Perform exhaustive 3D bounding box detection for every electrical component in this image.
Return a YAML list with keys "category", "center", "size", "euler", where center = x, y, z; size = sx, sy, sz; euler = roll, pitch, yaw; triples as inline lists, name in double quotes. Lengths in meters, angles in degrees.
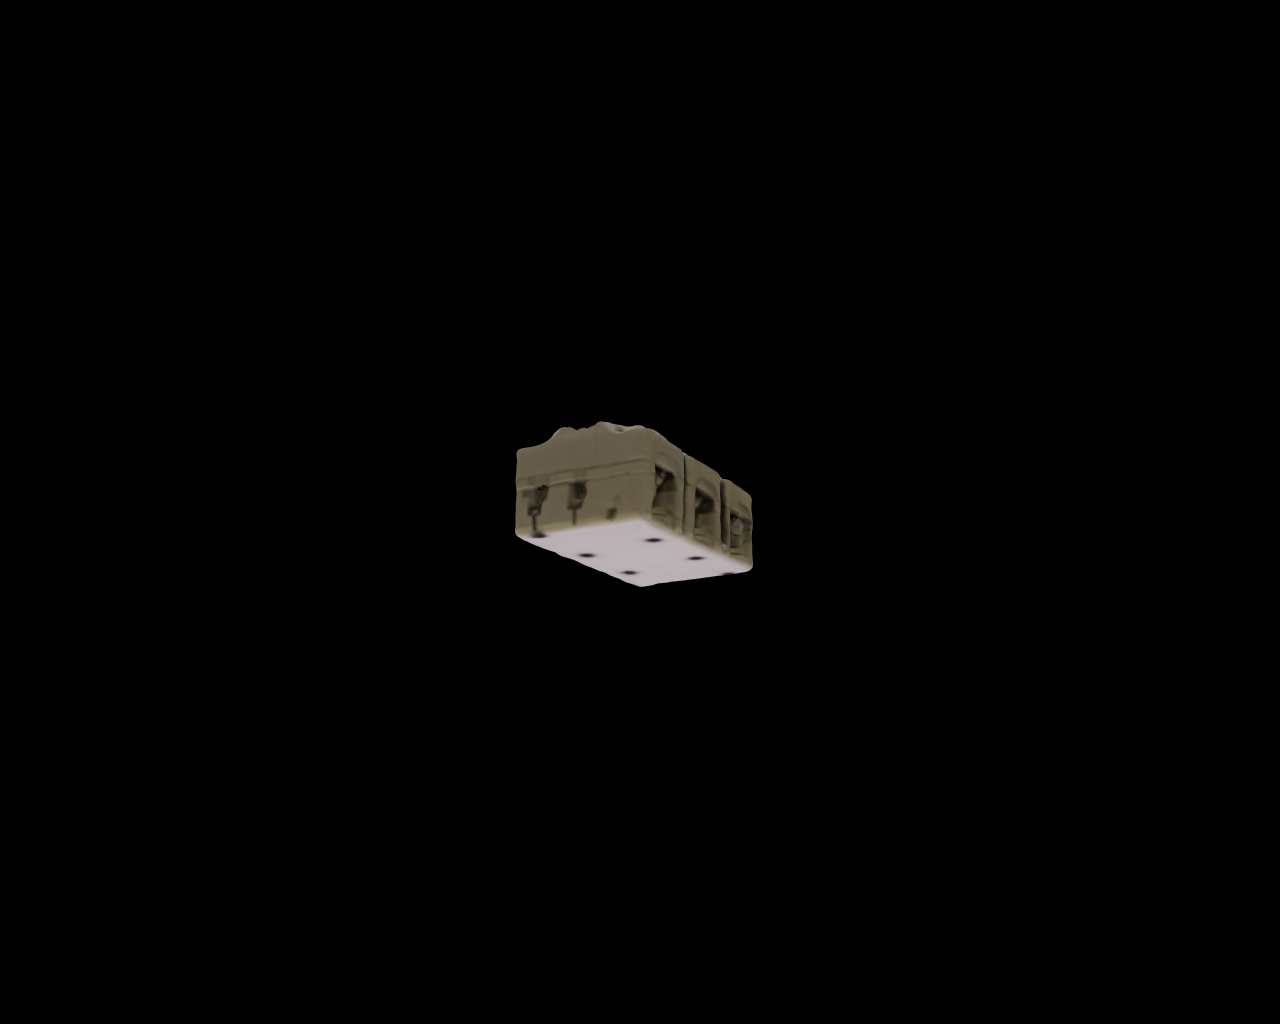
- category: "electrical component"
  center: [0.001, -0.003, 0.650]
  size: [0.089, 0.062, 0.150]
  euler: [-8, -18, 27]
